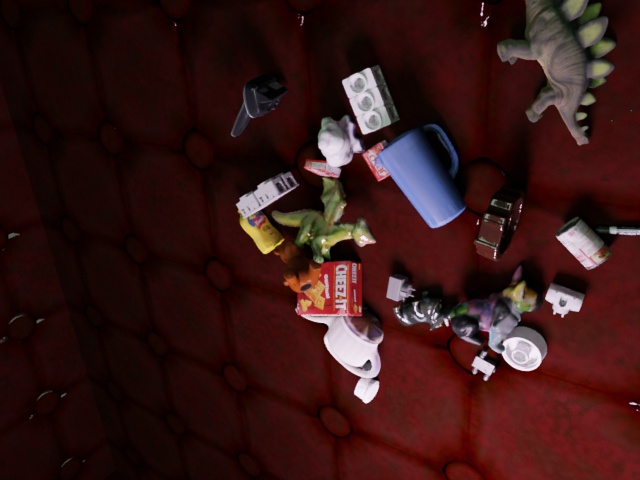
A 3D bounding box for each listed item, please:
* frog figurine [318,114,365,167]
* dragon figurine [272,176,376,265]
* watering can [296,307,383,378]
[{"bbox_3d":[0.032,-0.260,1.384,0.123,0.162,0.135,7,116,35],"label":"frog figurine"},{"bbox_3d":[0.005,-0.078,1.546,0.416,0.122,0.240,39,110,37],"label":"dragon figurine"},{"bbox_3d":[0.070,0.289,1.658,0.351,0.105,0.219,43,129,18],"label":"watering can"}]
